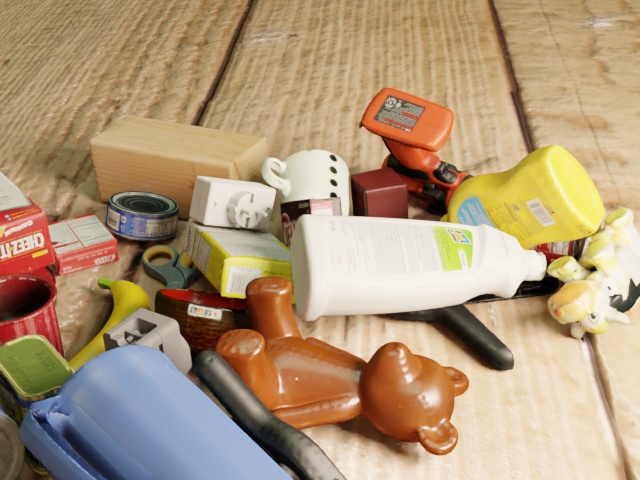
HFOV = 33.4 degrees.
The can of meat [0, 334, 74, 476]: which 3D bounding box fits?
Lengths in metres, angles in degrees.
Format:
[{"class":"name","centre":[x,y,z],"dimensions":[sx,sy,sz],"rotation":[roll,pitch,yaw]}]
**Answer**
[{"class":"can of meat","centre":[-0.246,0.143,0.940],"dimensions":[0.057,0.084,0.102],"rotation":[-22,33,-29]}]

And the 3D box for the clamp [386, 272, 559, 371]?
[{"class":"clamp","centre":[0.126,0.064,1.083],"dimensions":[0.210,0.036,0.164],"rotation":[10,31,17]}]

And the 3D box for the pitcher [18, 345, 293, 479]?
[{"class":"pitcher","centre":[-0.104,0.188,0.792],"dimensions":[0.149,0.145,0.243],"rotation":[-32,42,-28]}]

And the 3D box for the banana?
[{"class":"banana","centre":[-0.211,0.094,1.077],"dimensions":[0.070,0.037,0.197],"rotation":[-16,26,13]}]

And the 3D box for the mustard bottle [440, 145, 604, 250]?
[{"class":"mustard bottle","centre":[0.190,-0.027,1.102],"dimensions":[0.192,0.096,0.058],"rotation":[-22,24,47]}]

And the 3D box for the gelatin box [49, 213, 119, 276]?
[{"class":"gelatin box","centre":[-0.283,0.005,1.246],"dimensions":[0.073,0.030,0.089],"rotation":[-16,31,-24]}]

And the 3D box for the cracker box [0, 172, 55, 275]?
[{"class":"cracker box","centre":[-0.403,-0.015,1.139],"dimensions":[0.163,0.072,0.214],"rotation":[-21,32,-29]}]

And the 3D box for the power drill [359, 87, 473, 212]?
[{"class":"power drill","centre":[0.134,-0.088,1.222],"dimensions":[0.185,0.187,0.057],"rotation":[22,72,29]}]

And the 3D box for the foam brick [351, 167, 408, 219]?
[{"class":"foam brick","centre":[0.069,-0.037,1.227],"dimensions":[0.051,0.078,0.053],"rotation":[-13,30,-12]}]

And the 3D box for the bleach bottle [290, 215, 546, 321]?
[{"class":"bleach bottle","centre":[0.101,0.029,1.036],"dimensions":[0.250,0.068,0.102],"rotation":[2,55,-14]}]

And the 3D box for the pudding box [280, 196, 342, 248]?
[{"class":"pudding box","centre":[-0.007,0.002,1.116],"dimensions":[0.039,0.090,0.114],"rotation":[-7,1,-20]}]

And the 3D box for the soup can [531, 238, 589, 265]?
[{"class":"soup can","centre":[0.239,-0.009,1.167],"dimensions":[0.102,0.068,0.068],"rotation":[12,33,27]}]

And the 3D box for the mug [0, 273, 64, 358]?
[{"class":"mug","centre":[-0.308,0.092,1.040],"dimensions":[0.117,0.081,0.093],"rotation":[-8,30,-8]}]

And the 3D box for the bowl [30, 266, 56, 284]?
[{"class":"bowl","centre":[-0.376,0.038,1.174],"dimensions":[0.162,0.055,0.162],"rotation":[-3,30,2]}]

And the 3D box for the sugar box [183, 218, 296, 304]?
[{"class":"sugar box","centre":[-0.079,0.021,1.121],"dimensions":[0.093,0.048,0.176],"rotation":[8,9,-20]}]

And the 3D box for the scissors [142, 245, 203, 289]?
[{"class":"scissors","centre":[-0.173,0.050,1.166],"dimensions":[0.096,0.016,0.201],"rotation":[4,30,18]}]

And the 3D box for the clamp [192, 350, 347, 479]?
[{"class":"clamp","centre":[-0.040,0.159,0.859],"dimensions":[0.172,0.120,0.039],"rotation":[26,61,37]}]

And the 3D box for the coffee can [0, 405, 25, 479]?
[{"class":"coffee can","centre":[-0.325,0.156,0.906],"dimensions":[0.102,0.103,0.140],"rotation":[-22,33,-29]}]

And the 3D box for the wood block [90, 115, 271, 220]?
[{"class":"wood block","centre":[-0.174,-0.087,1.335],"dimensions":[0.206,0.091,0.090],"rotation":[12,33,26]}]

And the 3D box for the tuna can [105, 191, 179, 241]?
[{"class":"tuna can","centre":[-0.212,-0.029,1.273],"dimensions":[0.086,0.034,0.086],"rotation":[9,20,-3]}]
